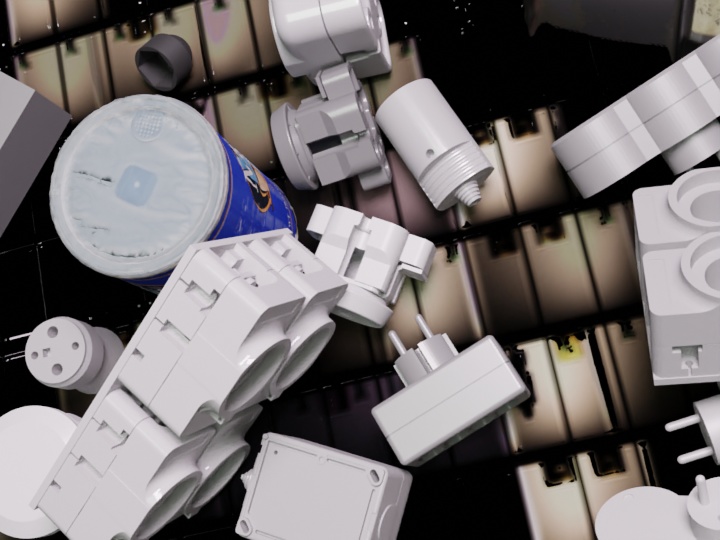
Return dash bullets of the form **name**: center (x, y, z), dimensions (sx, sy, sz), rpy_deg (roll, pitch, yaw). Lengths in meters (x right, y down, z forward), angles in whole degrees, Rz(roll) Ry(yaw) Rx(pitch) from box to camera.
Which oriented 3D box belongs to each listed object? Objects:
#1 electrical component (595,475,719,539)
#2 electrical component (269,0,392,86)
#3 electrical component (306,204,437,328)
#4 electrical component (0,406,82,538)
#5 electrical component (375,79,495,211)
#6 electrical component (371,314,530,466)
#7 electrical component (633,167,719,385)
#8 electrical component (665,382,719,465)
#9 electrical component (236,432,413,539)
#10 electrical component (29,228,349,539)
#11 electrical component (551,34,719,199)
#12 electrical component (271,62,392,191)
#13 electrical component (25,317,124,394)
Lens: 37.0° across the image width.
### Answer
- **electrical component**: center (0.192, 0.133, 0.560), dimensions (0.138, 0.073, 0.052), rpy_deg (-4, 35, 25)
- **electrical component**: center (-0.020, -0.155, 0.672), dimensions (0.059, 0.095, 0.053), rpy_deg (-11, 77, 11)
- **electrical component**: center (0.000, 0.000, 0.656), dimensions (0.078, 0.058, 0.057), rpy_deg (19, 81, 16)
- **electrical component**: center (-0.198, 0.127, 0.679), dimensions (0.080, 0.051, 0.080), rpy_deg (-3, 78, 12)
- **electrical component**: center (0.049, -0.074, 0.667), dimensions (0.043, 0.043, 0.081), rpy_deg (-34, 74, 4)
- **electrical component**: center (0.045, 0.063, 0.638), dimensions (0.083, 0.047, 0.075), rpy_deg (-33, 74, 5)
- **electrical component**: center (0.246, -0.004, 0.572), dimensions (0.186, 0.060, 0.105), rpy_deg (-5, 41, 12)
- **electrical component**: center (0.211, 0.085, 0.596), dimensions (0.079, 0.044, 0.077), rpy_deg (-20, 75, 8)
- **electrical component**: center (-0.024, 0.136, 0.636), dimensions (0.096, 0.061, 0.061), rpy_deg (13, 82, 23)
- **electrical component**: center (-0.091, 0.072, 0.608), dimensions (0.060, 0.105, 0.186), rpy_deg (40, 110, 14)
- **electrical component**: center (0.189, -0.080, 0.623), dimensions (0.138, 0.052, 0.073), rpy_deg (-33, 90, 16)
- **electrical component**: center (-0.020, -0.083, 0.674), dimensions (0.057, 0.058, 0.078), rpy_deg (-18, 111, 11)
- **electrical component**: center (-0.182, 0.055, 0.688), dimensions (0.045, 0.055, 0.045), rpy_deg (-3, 78, 12)
